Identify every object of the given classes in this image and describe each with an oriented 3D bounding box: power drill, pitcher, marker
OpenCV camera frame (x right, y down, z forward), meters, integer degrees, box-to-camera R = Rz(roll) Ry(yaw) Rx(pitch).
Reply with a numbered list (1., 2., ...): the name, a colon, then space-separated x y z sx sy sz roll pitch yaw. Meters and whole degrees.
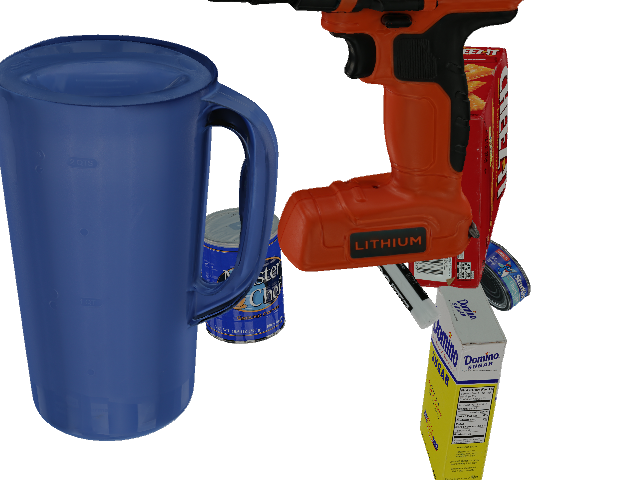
1. power drill: 0.019 -0.076 0.537 0.184 0.188 0.057 -4 33 -13
2. pitcher: -0.122 0.002 0.669 0.144 0.243 0.149 -14 32 -30
3. marker: 0.049 0.013 0.800 0.020 0.121 0.020 -32 -17 -11

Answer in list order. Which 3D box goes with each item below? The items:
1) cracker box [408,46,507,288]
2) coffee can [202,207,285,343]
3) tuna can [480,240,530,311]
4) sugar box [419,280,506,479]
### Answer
1. cracker box: 0.133 -0.075 1.000 0.072 0.164 0.213 4 27 14
2. coffee can: -0.098 0.043 1.334 0.103 0.140 0.103 -2 26 1
3. tuna can: 0.211 0.043 1.286 0.033 0.086 0.086 -37 11 -15
4. sugar box: 0.124 0.133 0.960 0.048 0.176 0.093 -4 32 -7
